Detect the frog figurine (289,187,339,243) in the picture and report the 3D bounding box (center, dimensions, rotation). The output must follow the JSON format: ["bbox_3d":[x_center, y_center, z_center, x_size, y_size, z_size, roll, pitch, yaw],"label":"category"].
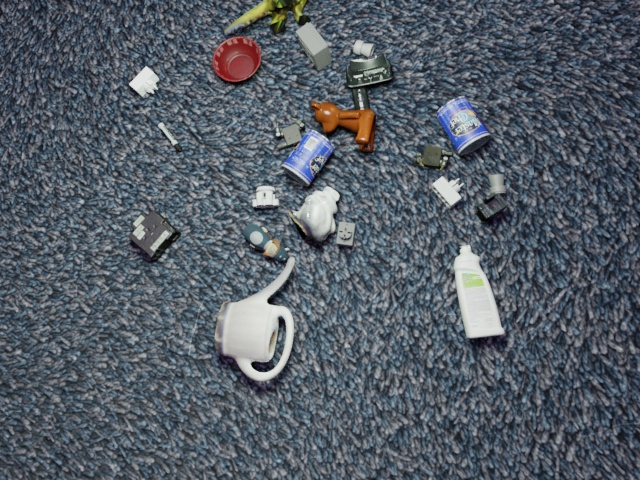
[{"bbox_3d":[0.005,-0.075,1.495,0.160,0.123,0.136,-37,109,-10],"label":"frog figurine"}]

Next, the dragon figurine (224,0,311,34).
[{"bbox_3d":[-0.136,-0.823,1.714,0.410,0.119,0.248,-14,59,2],"label":"dragon figurine"}]

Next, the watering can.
[{"bbox_3d":[-0.179,0.215,1.450,0.224,0.103,0.351,4,79,9],"label":"watering can"}]
